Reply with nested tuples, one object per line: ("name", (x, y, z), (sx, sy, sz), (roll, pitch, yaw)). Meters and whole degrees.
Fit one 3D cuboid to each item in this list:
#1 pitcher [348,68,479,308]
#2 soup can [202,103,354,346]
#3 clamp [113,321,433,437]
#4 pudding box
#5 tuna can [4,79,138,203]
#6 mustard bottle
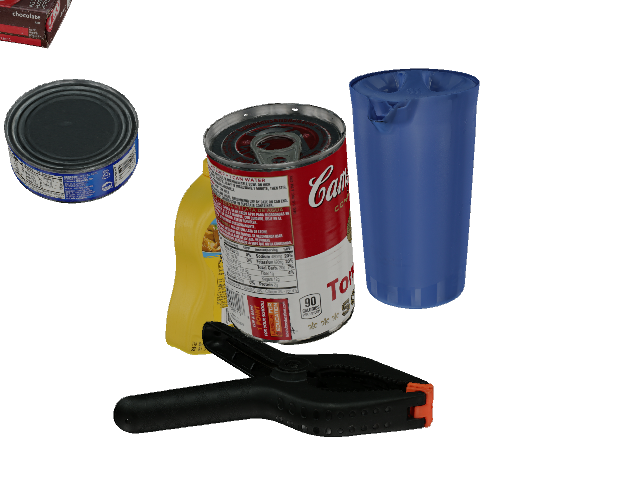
("pitcher", (0.106, -0.060, 1.140), (0.149, 0.243, 0.145), (-8, 22, -13))
("soup can", (-0.018, -0.008, 0.527), (0.068, 0.102, 0.068), (-3, 30, 2))
("clamp", (-0.023, 0.101, 0.766), (0.210, 0.036, 0.164), (3, 18, 10))
("pudding box", (-0.254, -0.204, 0.874), (0.090, 0.039, 0.113), (9, 36, -4))
("tuna can", (-0.163, -0.066, 0.706), (0.086, 0.086, 0.034), (0, -40, -8))
("mustard bottle", (-0.091, 0.002, 0.963), (0.058, 0.192, 0.096), (19, 20, 37))
